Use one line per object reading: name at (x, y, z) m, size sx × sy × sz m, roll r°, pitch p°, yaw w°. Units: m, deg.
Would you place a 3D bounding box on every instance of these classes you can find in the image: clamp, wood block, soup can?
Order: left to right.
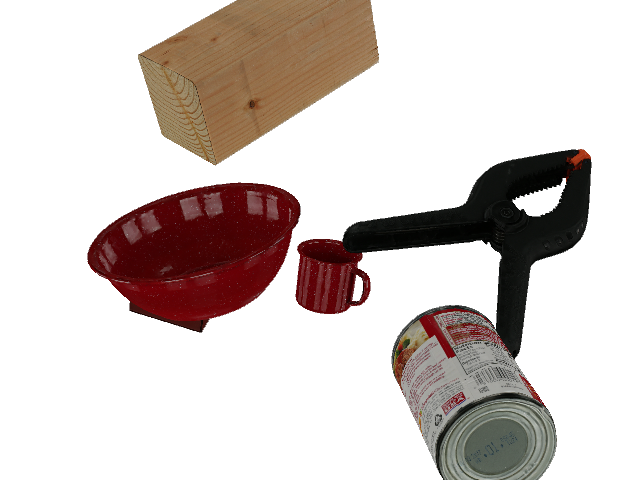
wood block at (-0.053, -0.169, 0.996) m, size 0.205 × 0.091 × 0.090 m, roll -35°, pitch 45°, yaw -26°
soup can at (0.085, 0.089, 0.602) m, size 0.068 × 0.068 × 0.102 m, roll 0°, pitch 24°, yaw -11°
clamp at (0.145, -0.001, 0.821) m, size 0.209 × 0.036 × 0.165 m, roll -30°, pitch 56°, yaw -22°

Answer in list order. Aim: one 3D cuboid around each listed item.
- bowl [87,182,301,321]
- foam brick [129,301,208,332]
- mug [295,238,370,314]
bowl at (-0.088, 0.014, 0.800) m, size 0.162 × 0.055 × 0.162 m, roll -11°, pitch 25°, yaw 5°
foam brick at (-0.143, 0.047, 1.055) m, size 0.078 × 0.051 × 0.053 m, roll 17°, pitch 33°, yaw 6°
mug at (0.019, 0.055, 1.506) m, size 0.117 × 0.081 × 0.093 m, roll 18°, pitch 24°, yaw 27°
